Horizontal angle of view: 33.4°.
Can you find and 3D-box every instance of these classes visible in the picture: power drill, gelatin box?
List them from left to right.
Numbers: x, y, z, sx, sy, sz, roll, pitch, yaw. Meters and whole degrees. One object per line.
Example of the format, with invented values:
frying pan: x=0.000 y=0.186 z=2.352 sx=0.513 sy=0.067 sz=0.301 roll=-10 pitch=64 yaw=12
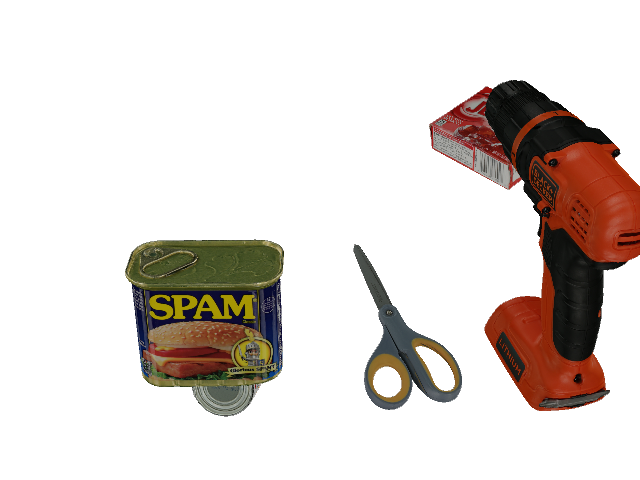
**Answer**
gelatin box: x=0.147 y=-0.088 z=0.889 sx=0.073 sy=0.030 sz=0.089 roll=-34 pitch=48 yaw=-26
power drill: x=0.151 y=0.004 z=0.713 sx=0.057 sy=0.188 sz=0.184 roll=-9 pitch=35 yaw=-11

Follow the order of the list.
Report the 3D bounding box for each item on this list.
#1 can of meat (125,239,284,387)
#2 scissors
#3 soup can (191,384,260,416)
can of meat: x=-0.074 y=0.050 z=0.713 sx=0.102 sy=0.084 sz=0.057 roll=0 pitch=29 yaw=1
scissors: x=0.053 y=0.085 z=1.009 sx=0.096 sy=0.016 sz=0.202 roll=-27 pitch=52 yaw=-20
soup can: x=-0.095 y=0.140 z=1.154 sx=0.068 sy=0.068 sz=0.102 roll=0 pitch=16 yaw=9
